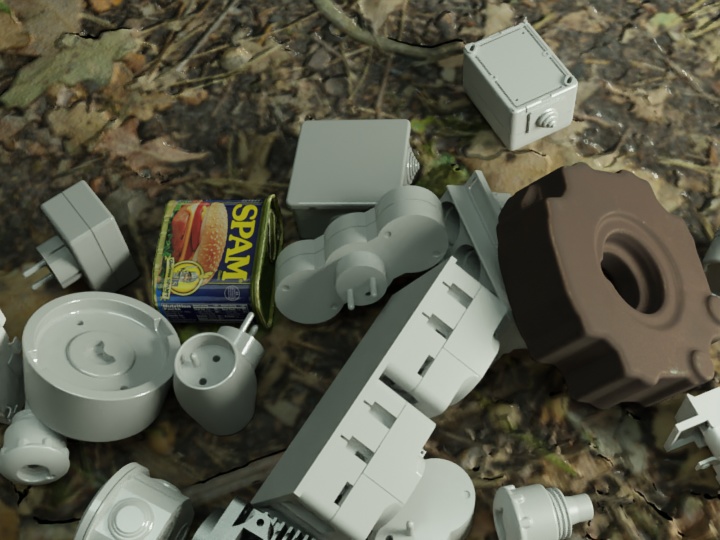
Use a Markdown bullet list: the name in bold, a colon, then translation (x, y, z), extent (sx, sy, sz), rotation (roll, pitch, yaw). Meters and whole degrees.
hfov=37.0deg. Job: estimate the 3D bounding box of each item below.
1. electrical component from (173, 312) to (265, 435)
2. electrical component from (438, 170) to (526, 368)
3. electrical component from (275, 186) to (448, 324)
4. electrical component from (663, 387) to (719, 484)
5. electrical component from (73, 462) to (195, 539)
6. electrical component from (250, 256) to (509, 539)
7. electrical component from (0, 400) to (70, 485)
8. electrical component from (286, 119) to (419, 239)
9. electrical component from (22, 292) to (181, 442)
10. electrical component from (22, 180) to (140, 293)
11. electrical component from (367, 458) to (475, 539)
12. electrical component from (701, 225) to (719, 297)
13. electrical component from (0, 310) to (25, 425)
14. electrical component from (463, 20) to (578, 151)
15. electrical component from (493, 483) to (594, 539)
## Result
- **electrical component**: translation (-0.093, 0.066, 0.759), extent (0.043, 0.077, 0.079), rotation (20, 62, 16)
- **electrical component**: translation (0.101, -0.001, 0.790), extent (0.063, 0.078, 0.121), rotation (0, 53, -31)
- **electrical component**: translation (0.000, 0.000, 0.774), extent (0.138, 0.052, 0.073), rotation (-27, 35, 17)
- **electrical component**: translation (0.253, 0.111, 0.727), extent (0.081, 0.042, 0.063), rotation (-21, 63, -8)
- **electrical component**: translation (-0.148, 0.170, 0.699), extent (0.051, 0.080, 0.080), rotation (25, 63, 12)
- **electrical component**: translation (0.016, 0.092, 0.709), extent (0.060, 0.105, 0.186), rotation (38, 65, -7)
- **electrical component**: translation (-0.229, 0.117, 0.759), extent (0.048, 0.048, 0.062), rotation (-10, 49, -2)
- **electrical component**: translation (-0.005, -0.070, 0.847), extent (0.100, 0.048, 0.099), rotation (1, 54, 10)
- **electrical component**: translation (-0.186, 0.073, 0.763), extent (0.108, 0.060, 0.108), rotation (12, 37, -9)
- **electrical component**: translation (-0.219, -0.011, 0.813), extent (0.076, 0.083, 0.047), rotation (-35, 62, -16)
- **electrical component**: translation (0.028, 0.180, 0.682), extent (0.052, 0.073, 0.138), rotation (24, 63, 18)
- **electrical component**: translation (0.302, -0.001, 0.784), extent (0.095, 0.053, 0.059), rotation (25, 63, 18)
- **electrical component**: translation (-0.275, 0.063, 0.750), extent (0.063, 0.121, 0.078), rotation (11, 60, 7)
- **electrical component**: translation (0.133, -0.144, 0.881), extent (0.062, 0.061, 0.096), rotation (-25, 60, -11)
- **electrical component**: translation (0.121, 0.161, 0.705), extent (0.062, 0.048, 0.048), rotation (-10, 58, -10)
